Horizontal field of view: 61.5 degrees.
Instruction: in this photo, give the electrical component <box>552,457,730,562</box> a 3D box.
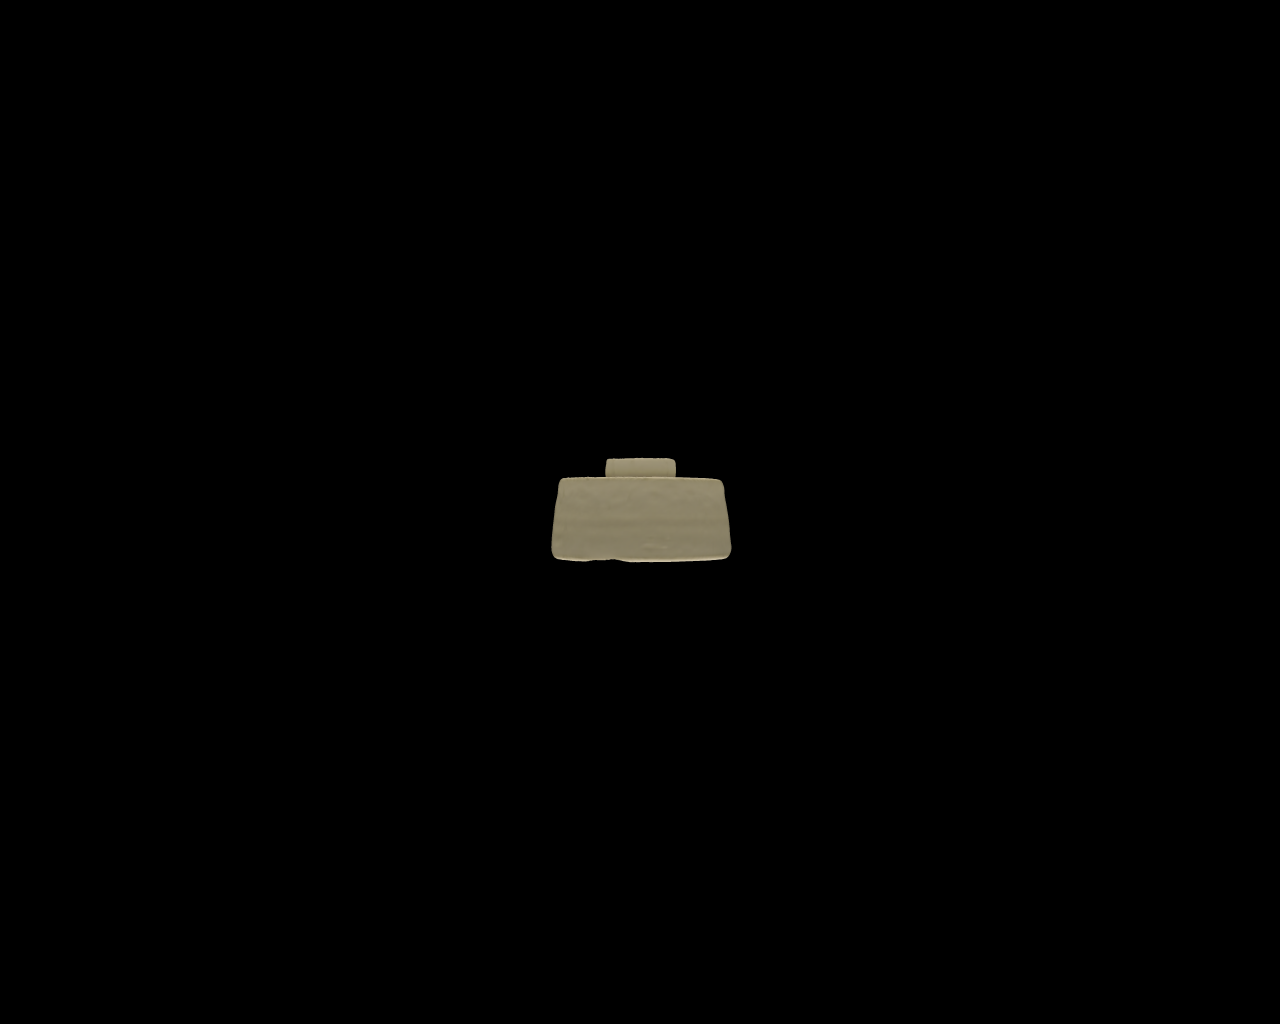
[{"bbox_3d":[0.001,-0.003,0.650,0.108,0.060,0.108,0,0,0],"label":"electrical component"}]
